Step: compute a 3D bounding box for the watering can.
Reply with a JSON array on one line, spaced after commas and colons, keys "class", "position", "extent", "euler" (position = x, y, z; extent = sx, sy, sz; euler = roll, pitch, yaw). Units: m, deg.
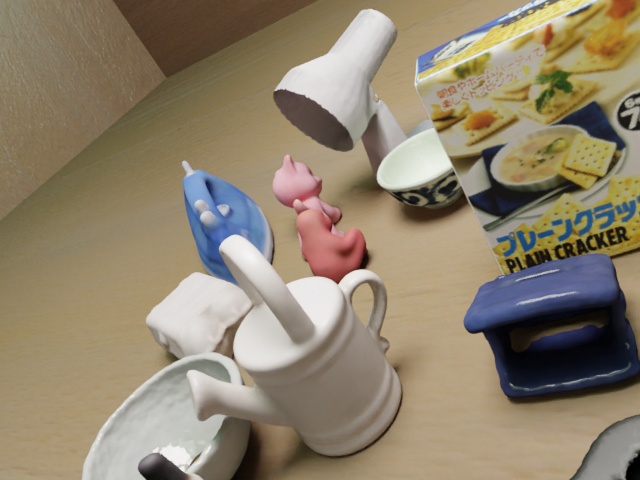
[{"class": "watering can", "position": [-0.024, 0.081, 0.456], "extent": [0.100, 0.194, 0.173], "euler": [1, 43, 47]}]

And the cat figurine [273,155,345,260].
[{"class": "cat figurine", "position": [-0.024, -0.055, 0.762], "extent": [0.067, 0.118, 0.127], "euler": [-28, 28, 9]}]

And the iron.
[{"class": "iron", "position": [-0.148, -0.029, 0.825], "extent": [0.118, 0.142, 0.257], "euler": [-34, 27, -2]}]

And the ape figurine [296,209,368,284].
[{"class": "ape figurine", "position": [0.006, 0.002, 0.665], "extent": [0.077, 0.092, 0.076], "euler": [-5, 38, 42]}]

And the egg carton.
[{"class": "egg carton", "position": [-0.143, 0.097, 0.692], "extent": [0.107, 0.069, 0.149], "euler": [-47, 30, -25]}]

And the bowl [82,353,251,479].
[{"class": "bowl", "position": [-0.123, 0.188, 0.517], "extent": [0.167, 0.075, 0.167], "euler": [-25, 28, 15]}]

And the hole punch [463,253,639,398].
[{"class": "hole punch", "position": [0.164, 0.049, 0.423], "extent": [0.108, 0.091, 0.101], "euler": [-19, 31, 25]}]

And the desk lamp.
[{"class": "desk lamp", "position": [0.067, -0.175, 0.756], "extent": [0.203, 0.214, 0.117], "euler": [-43, 29, -19]}]

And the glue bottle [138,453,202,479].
[{"class": "glue bottle", "position": [-0.053, 0.182, 0.345], "extent": [0.078, 0.173, 0.037], "euler": [-27, 28, 12]}]
